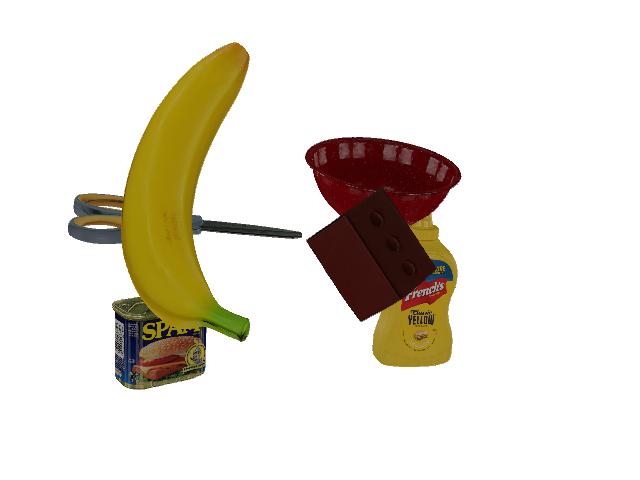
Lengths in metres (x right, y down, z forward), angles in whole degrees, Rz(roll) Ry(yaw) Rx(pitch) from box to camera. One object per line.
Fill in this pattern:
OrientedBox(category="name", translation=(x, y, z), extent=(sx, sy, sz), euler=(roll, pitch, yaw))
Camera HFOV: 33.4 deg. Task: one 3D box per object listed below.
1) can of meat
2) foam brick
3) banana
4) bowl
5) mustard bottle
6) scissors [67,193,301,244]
OrientedBox(category="can of meat", translation=(-0.170, 0.106, 1.139), extent=(0.101, 0.084, 0.058), euler=(-8, 19, -35))
OrientedBox(category="foam brick", translation=(0.039, 0.011, 0.806), extent=(0.051, 0.078, 0.052), euler=(-33, 2, 43))
OrientedBox(category="banana", translation=(-0.073, -0.028, 0.582), extent=(0.069, 0.198, 0.037), euler=(-1, -32, -3))
OrientedBox(category="bowl", translation=(0.062, -0.055, 1.104), extent=(0.162, 0.055, 0.162), euler=(6, 24, -3))
OrientedBox(category="mustard bottle", translation=(0.118, 0.056, 1.297), extent=(0.096, 0.192, 0.058), euler=(0, 14, -13))
OrientedBox(category="scissors", translation=(-0.125, -0.009, 0.908), extent=(0.202, 0.016, 0.096), euler=(12, 24, 14))
